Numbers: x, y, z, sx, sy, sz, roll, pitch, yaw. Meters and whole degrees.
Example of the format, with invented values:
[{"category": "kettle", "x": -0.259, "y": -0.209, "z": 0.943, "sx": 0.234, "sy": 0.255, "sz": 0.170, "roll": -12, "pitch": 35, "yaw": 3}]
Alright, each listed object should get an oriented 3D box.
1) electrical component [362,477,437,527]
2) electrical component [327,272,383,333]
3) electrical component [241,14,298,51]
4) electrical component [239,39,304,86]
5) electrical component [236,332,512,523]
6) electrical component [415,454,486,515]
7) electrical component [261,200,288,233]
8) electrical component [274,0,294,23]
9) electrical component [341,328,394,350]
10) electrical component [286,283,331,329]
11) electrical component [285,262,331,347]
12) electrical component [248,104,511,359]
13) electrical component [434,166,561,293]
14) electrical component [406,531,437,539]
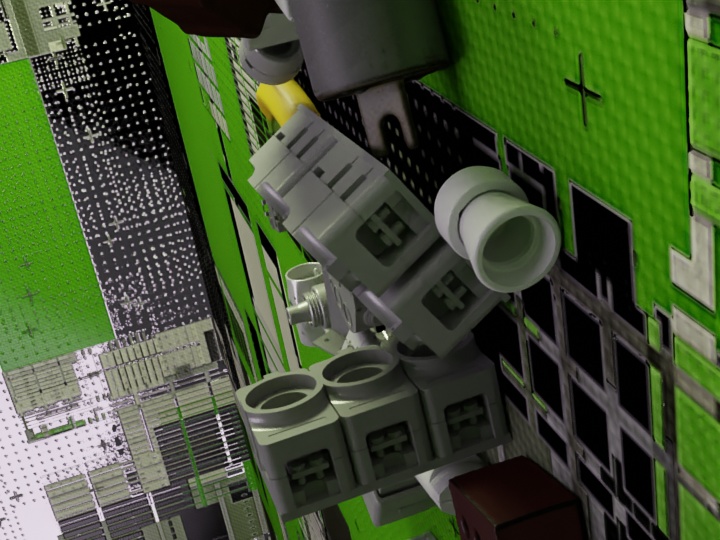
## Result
[{"category": "electrical component", "x": 0.025, "y": 0.151, "z": 0.886, "sx": 0.061, "sy": 0.062, "sz": 0.096, "roll": 92, "pitch": 158, "yaw": -57}, {"category": "electrical component", "x": 0.009, "y": 0.004, "z": 0.792, "sx": 0.080, "sy": 0.051, "sz": 0.080, "roll": 163, "pitch": 90, "yaw": -78}, {"category": "electrical component", "x": -0.075, "y": -0.224, "z": 0.837, "sx": 0.061, "sy": 0.062, "sz": 0.096, "roll": 92, "pitch": 158, "yaw": -57}, {"category": "electrical component", "x": -0.070, "y": -0.186, "z": 0.889, "sx": 0.047, "sy": 0.055, "sz": 0.055, "roll": 147, "pitch": 107, "yaw": -74}, {"category": "electrical component", "x": 0.005, "y": 0.088, "z": 0.678, "sx": 0.089, "sy": 0.150, "sz": 0.061, "roll": -137, "pitch": 31, "yaw": -68}, {"category": "electrical component", "x": 0.065, "y": 0.142, "z": 0.740, "sx": 0.081, "sy": 0.043, "sz": 0.043, "roll": -138, "pitch": 34, "yaw": -68}, {"category": "electrical component", "x": -0.052, "y": -0.060, "z": 0.954, "sx": 0.081, "sy": 0.064, "sz": 0.042, "roll": -150, "pitch": 44, "yaw": -72}, {"category": "electrical component", "x": -0.027, "y": -0.198, "z": 0.653, "sx": 0.061, "sy": 0.062, "sz": 0.096, "roll": -120, "pitch": 18, "yaw": -49}, {"category": "electrical component", "x": 0.011, "y": 0.092, "z": 0.830, "sx": 0.055, "sy": 0.050, "sz": 0.089, "roll": 60, "pitch": 137, "yaw": 47}, {"category": "electrical component", "x": -0.039, "y": 0.036, "z": 1.022, "sx": 0.043, "sy": 0.062, "sz": 0.043, "roll": 164, "pitch": 90, "yaw": -78}, {"category": "electrical component", "x": -0.043, "y": 0.042, "z": 1.097, "sx": 0.079, "sy": 0.043, "sz": 0.077, "roll": -130, "pitch": 26, "yaw": -63}, {"category": "electrical component", "x": 0.001, "y": -0.026, "z": 0.650, "sx": 0.105, "sy": 0.060, "sz": 0.186, "roll": 44, "pitch": -178, "yaw": -25}, {"category": "electrical component", "x": 0.065, "y": -0.021, "z": 0.517, "sx": 0.055, "sy": 0.045, "sz": 0.045, "roll": -124, "pitch": 21, "yaw": -56}, {"category": "electrical component", "x": 0.063, "y": 0.298, "z": 0.913, "sx": 0.150, "sy": 0.062, "sz": 0.089, "roll": -152, "pitch": 47, "yaw": -74}]
